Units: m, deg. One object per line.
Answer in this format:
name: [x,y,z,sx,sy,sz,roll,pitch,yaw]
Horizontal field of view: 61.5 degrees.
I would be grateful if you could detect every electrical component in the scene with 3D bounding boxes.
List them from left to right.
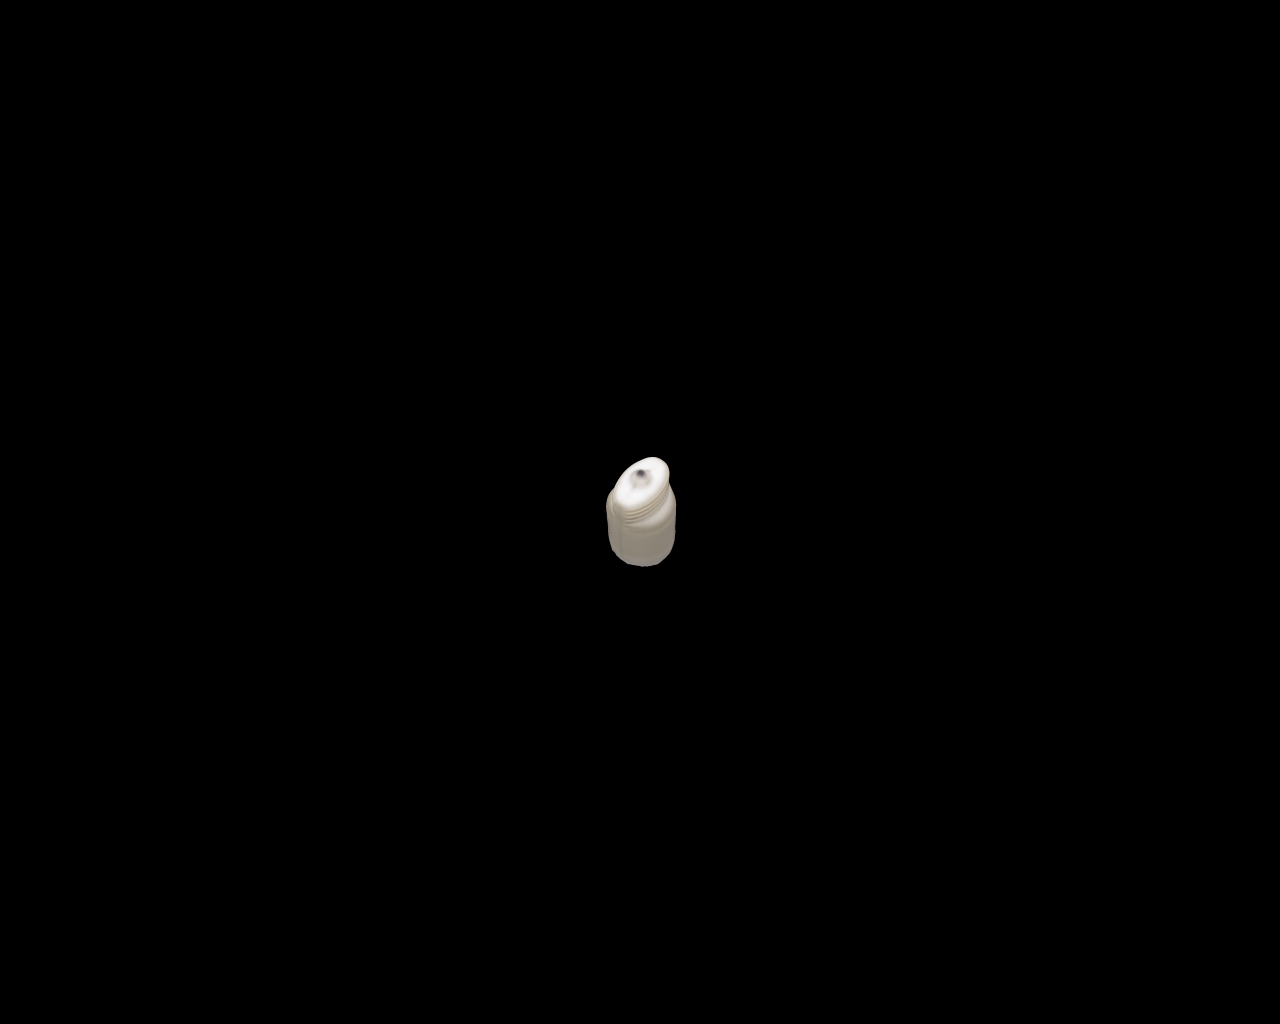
electrical component: [0.001,-0.003,0.650,0.043,0.043,0.080,0,-31,0]
